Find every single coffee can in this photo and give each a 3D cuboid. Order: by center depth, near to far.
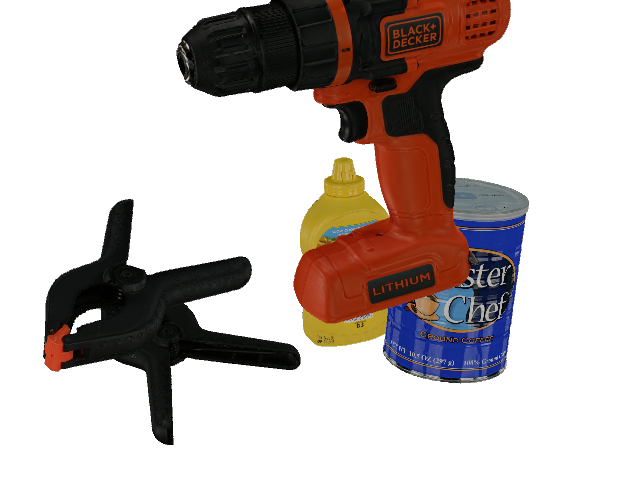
[{"bbox_3d":[0.107,0.029,0.858,0.103,0.140,0.103,4,18,-1],"label":"coffee can"}]

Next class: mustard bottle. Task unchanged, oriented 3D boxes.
[{"bbox_3d":[0.027,0.009,1.092,0.096,0.192,0.058,-10,22,-19],"label":"mustard bottle"}]

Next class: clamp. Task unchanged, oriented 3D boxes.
[{"bbox_3d":[-0.143,0.028,0.754,0.120,0.039,0.171,27,36,25],"label":"clamp"},{"bbox_3d":[-0.133,0.099,1.016,0.164,0.036,0.210,-21,40,-32],"label":"clamp"}]

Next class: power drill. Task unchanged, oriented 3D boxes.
[{"bbox_3d":[0.018,-0.050,0.585,0.184,0.188,0.057,-14,32,-18],"label":"power drill"}]
